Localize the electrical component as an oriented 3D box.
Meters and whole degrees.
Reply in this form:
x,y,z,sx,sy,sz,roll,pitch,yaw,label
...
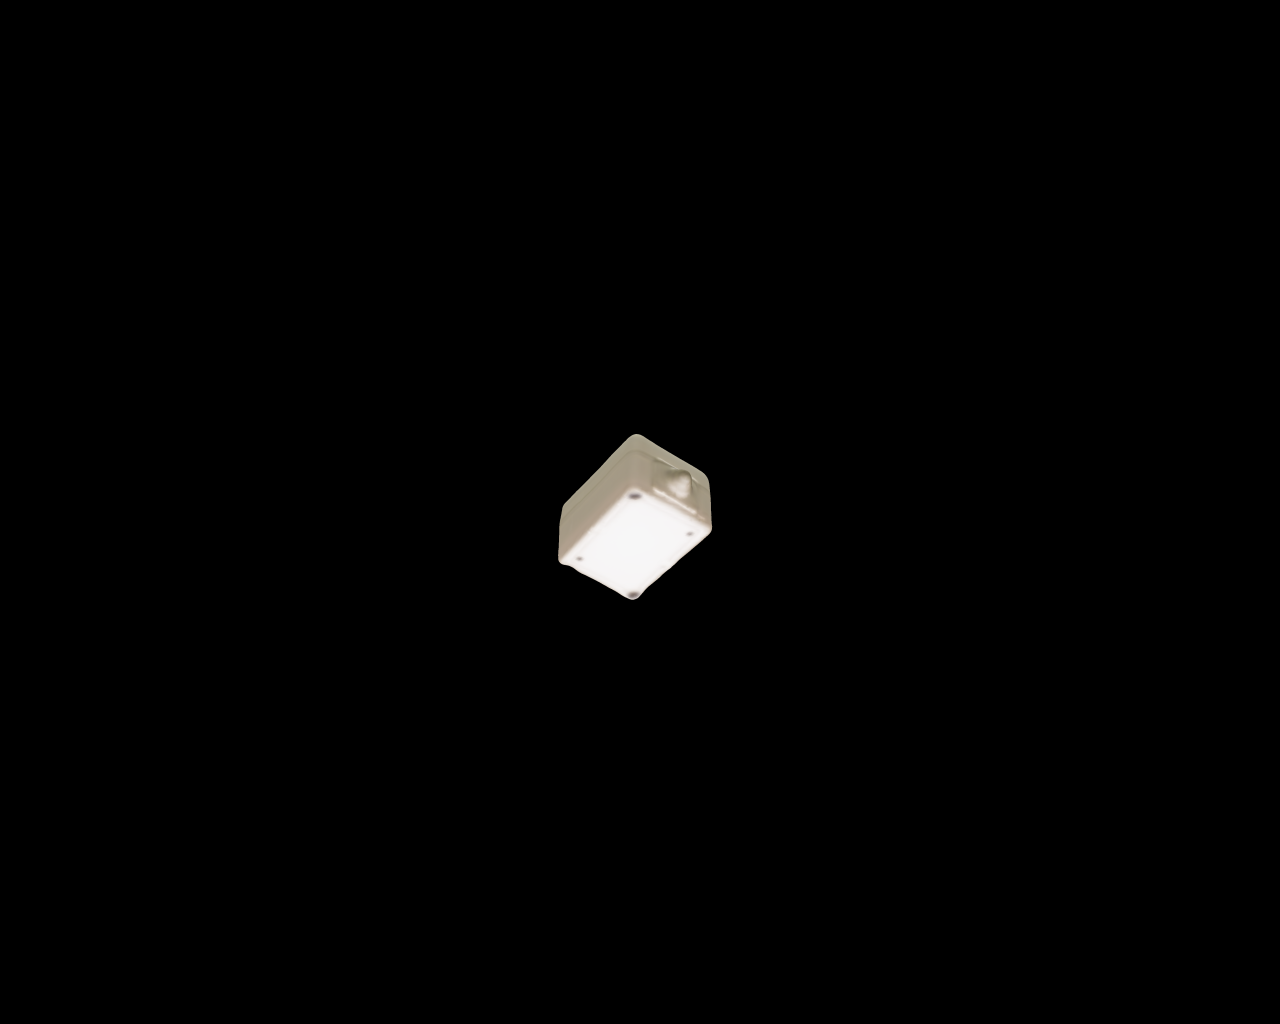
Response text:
x,y,z,sx,sy,sz,roll,pitch,yaw,label
0.001,-0.003,0.650,0.061,0.061,0.096,29,-54,-24,electrical component
